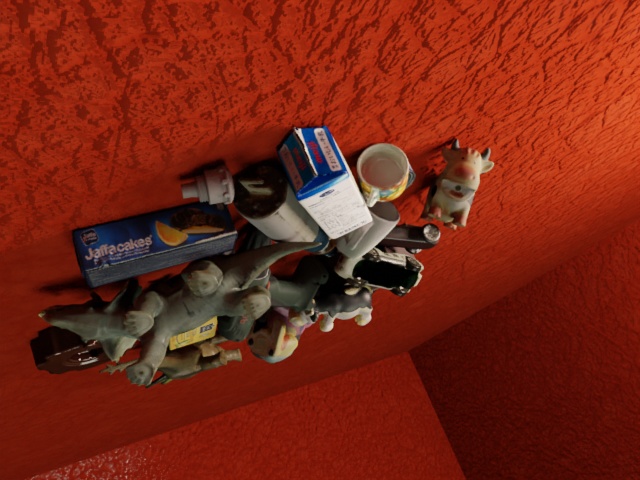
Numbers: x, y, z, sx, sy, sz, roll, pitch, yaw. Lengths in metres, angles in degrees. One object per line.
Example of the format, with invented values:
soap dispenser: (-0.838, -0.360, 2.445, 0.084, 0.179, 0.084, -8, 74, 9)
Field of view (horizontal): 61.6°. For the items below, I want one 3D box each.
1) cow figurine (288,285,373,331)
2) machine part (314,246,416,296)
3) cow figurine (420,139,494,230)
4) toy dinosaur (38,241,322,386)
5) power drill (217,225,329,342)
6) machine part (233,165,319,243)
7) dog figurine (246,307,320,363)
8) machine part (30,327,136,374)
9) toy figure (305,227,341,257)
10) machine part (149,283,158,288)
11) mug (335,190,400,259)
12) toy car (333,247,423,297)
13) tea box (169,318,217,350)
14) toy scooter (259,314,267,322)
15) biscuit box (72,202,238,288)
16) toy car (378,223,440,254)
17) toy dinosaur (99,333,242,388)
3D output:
cow figurine: (0.021, 0.129, 1.063, 0.167, 0.068, 0.098, -7, 143, -11)
machine part: (0.088, 0.056, 1.156, 0.201, 0.087, 0.201, -34, 159, 26)
cow figurine: (0.230, -0.089, 0.909, 0.086, 0.127, 0.195, 16, 177, 6)
toy dinosaur: (-0.195, 0.084, 0.808, 0.405, 0.131, 0.192, -23, -158, -7)
power drill: (-0.078, 0.071, 0.946, 0.207, 0.086, 0.232, -5, 125, -55)
machine part: (-0.058, -0.040, 0.760, 0.079, 0.079, 0.243, -26, 160, 8)
dog figurine: (-0.045, 0.172, 1.182, 0.109, 0.191, 0.219, -4, 170, 43)
machine part: (-0.428, 0.192, 0.983, 0.179, 0.056, 0.179, -19, 161, -7)
toy figure: (-0.001, -0.001, 0.949, 0.057, 0.064, 0.154, -65, 161, -1)
machine part: (-0.297, 0.119, 0.928, 0.139, 0.084, 0.039, -19, -163, 15)
mug: (0.071, -0.014, 0.899, 0.107, 0.081, 0.109, -57, -177, 34)
toy car: (0.117, 0.056, 1.019, 0.201, 0.056, 0.073, 14, 111, -36)
tea box: (-0.255, 0.149, 1.043, 0.098, 0.068, 0.169, -15, 158, -19)
toy scooter: (-0.075, 0.179, 1.308, 0.135, 0.075, 0.183, -24, 163, 4)
biscuit box: (-0.217, 0.002, 0.718, 0.203, 0.059, 0.062, -16, 161, -21)
toy car: (0.127, -0.012, 1.014, 0.202, 0.053, 0.089, 6, 164, -12)
toy dinosaur: (-0.314, 0.273, 1.236, 0.199, 0.105, 0.471, -25, 162, 5)
